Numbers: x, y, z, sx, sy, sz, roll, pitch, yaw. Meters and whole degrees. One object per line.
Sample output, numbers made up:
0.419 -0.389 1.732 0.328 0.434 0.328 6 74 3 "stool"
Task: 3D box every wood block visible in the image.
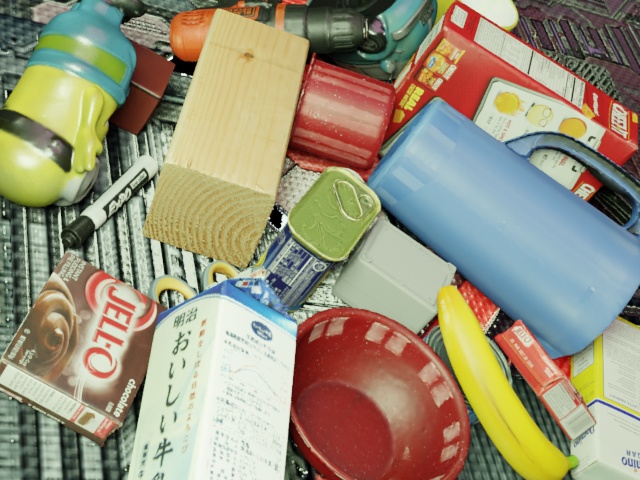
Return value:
-0.075 -0.090 0.895 0.090 0.090 0.206 18 45 -8 "wood block"

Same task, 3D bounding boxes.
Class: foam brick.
-0.172 -0.137 0.906 0.078 0.051 0.053 28 42 -12 "foam brick"

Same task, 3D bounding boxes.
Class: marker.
-0.166 -0.030 0.841 0.020 0.020 0.121 37 42 -1 "marker"

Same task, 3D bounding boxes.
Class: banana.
0.144 0.129 0.853 0.198 0.037 0.069 55 21 -12 "banana"

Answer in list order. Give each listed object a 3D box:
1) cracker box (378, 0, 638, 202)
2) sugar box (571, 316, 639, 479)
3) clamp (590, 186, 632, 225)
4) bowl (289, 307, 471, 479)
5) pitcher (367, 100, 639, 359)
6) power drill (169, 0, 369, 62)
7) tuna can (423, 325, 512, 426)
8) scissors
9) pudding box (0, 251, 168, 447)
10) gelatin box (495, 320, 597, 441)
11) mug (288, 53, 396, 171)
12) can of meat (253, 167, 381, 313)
0.170 -0.107 1.030 0.213 0.164 0.072 30 42 -7 "cracker box"
0.274 0.152 0.965 0.093 0.048 0.176 27 47 -13 "sugar box"
0.291 -0.061 1.169 0.164 0.036 0.210 5 49 -30 "clamp"
0.032 0.132 0.807 0.162 0.055 0.162 19 45 -20 "bowl"
0.172 -0.023 0.966 0.243 0.145 0.149 38 46 -3 "pitcher"
-0.042 -0.237 1.028 0.184 0.057 0.187 0 42 6 "power drill"
0.117 0.113 0.899 0.086 0.034 0.086 19 46 -20 "tuna can"
-0.077 0.098 0.793 0.096 0.016 0.202 9 49 -27 "scissors"
-0.162 0.073 0.738 0.090 0.039 0.113 30 43 -10 "pudding box"
0.192 0.118 0.903 0.089 0.030 0.073 50 6 -42 "gelatin box"
0.017 -0.108 0.970 0.081 0.117 0.093 17 72 -4 "mug"
-0.006 0.001 0.875 0.057 0.084 0.102 38 42 0 "can of meat"
